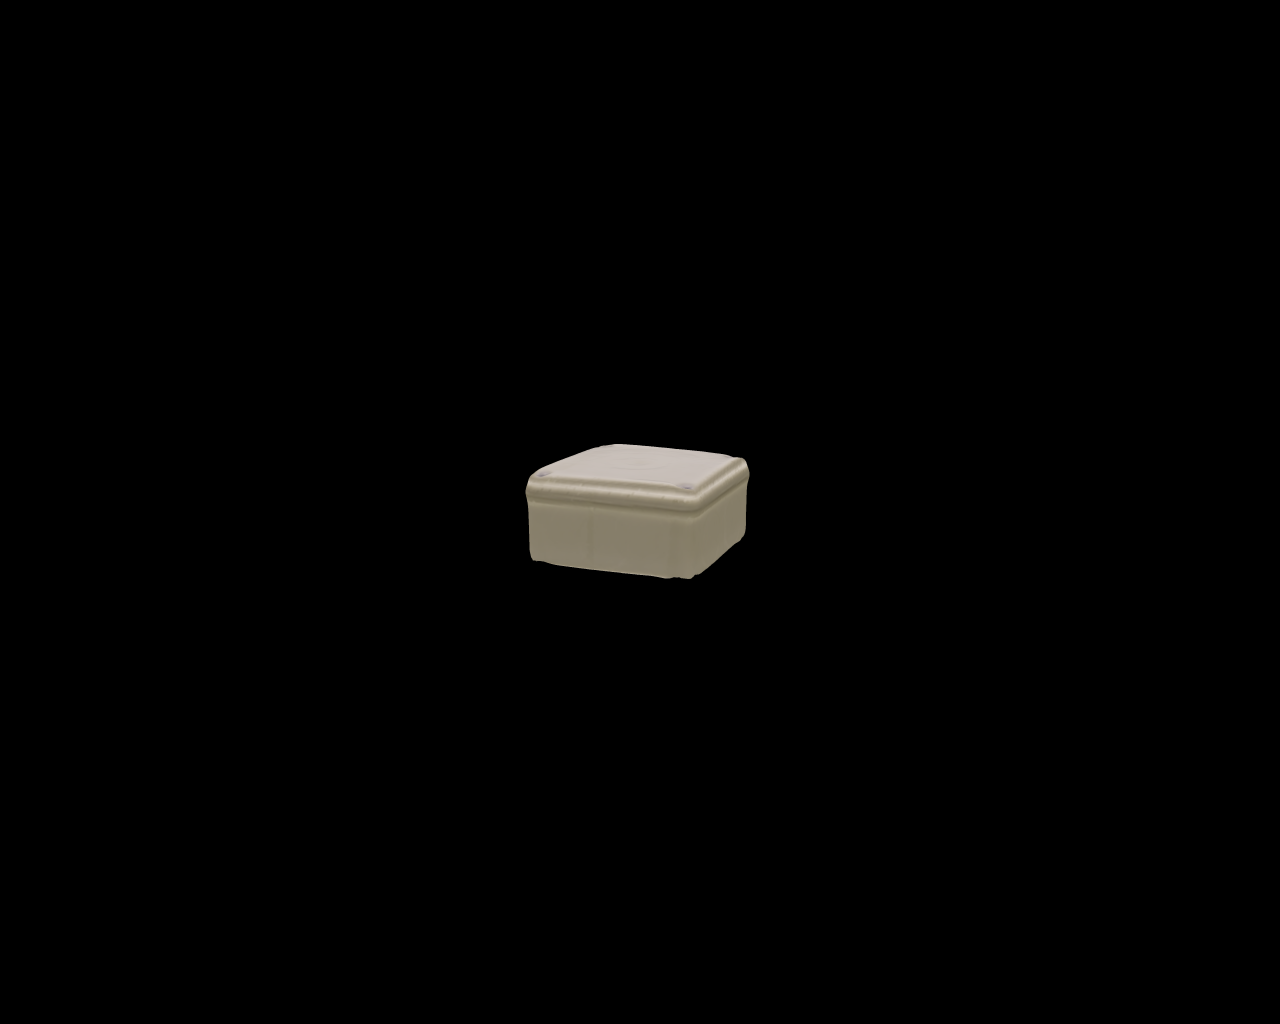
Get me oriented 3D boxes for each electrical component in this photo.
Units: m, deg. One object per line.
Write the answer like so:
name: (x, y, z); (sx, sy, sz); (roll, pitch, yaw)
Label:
electrical component: (0.001, -0.003, 0.650); (0.109, 0.056, 0.109); (6, 16, 22)
